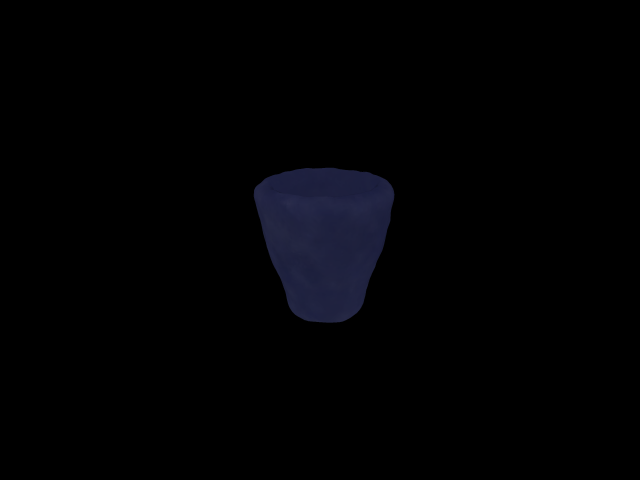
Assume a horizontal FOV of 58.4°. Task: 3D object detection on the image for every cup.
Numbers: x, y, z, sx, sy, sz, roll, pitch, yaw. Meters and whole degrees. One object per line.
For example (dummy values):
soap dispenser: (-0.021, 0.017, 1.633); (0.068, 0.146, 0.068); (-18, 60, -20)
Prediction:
cup: (0.004, 0.001, 0.400); (0.091, 0.095, 0.118); (1, 19, 4)
